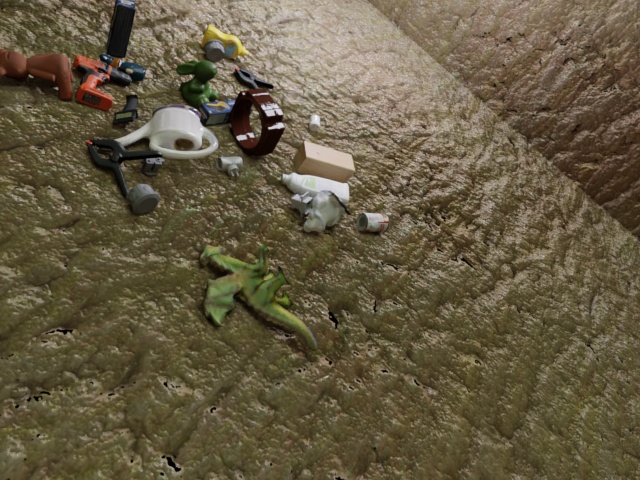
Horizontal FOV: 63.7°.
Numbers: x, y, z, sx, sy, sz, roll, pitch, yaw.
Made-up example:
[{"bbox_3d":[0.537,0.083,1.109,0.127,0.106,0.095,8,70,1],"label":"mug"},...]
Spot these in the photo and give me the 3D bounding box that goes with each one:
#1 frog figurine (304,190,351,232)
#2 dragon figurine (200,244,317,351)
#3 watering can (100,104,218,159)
[{"bbox_3d":[0.005,-0.088,1.740,0.125,0.160,0.135,50,-3,32],"label":"frog figurine"},{"bbox_3d":[-0.197,0.162,1.395,0.245,0.119,0.416,-21,63,-26],"label":"dragon figurine"},{"bbox_3d":[-0.497,-0.338,1.619,0.348,0.101,0.230,2,46,-17],"label":"watering can"}]
